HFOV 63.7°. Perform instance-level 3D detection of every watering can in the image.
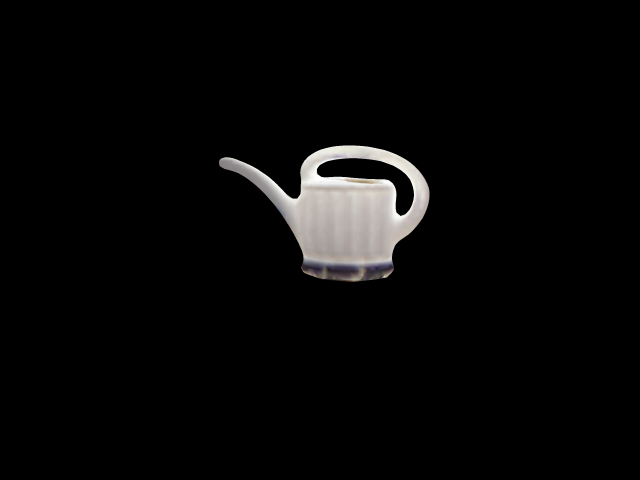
[{"bbox_3d":[0.003,-0.043,0.850,0.347,0.223,0.105,2,8,11],"label":"watering can"}]
